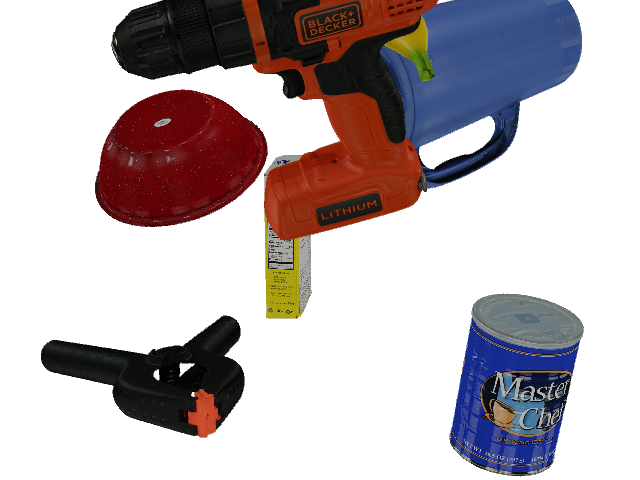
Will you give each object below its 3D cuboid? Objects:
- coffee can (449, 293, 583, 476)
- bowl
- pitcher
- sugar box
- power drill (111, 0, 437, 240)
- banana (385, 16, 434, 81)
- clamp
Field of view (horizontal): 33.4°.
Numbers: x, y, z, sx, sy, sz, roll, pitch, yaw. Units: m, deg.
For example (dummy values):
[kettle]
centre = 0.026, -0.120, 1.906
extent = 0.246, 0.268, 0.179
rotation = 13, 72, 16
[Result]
[coffee can]
centre = 0.183, 0.134, 1.008
extent = 0.103, 0.140, 0.103
rotation = 6, 22, -3
[bowl]
centre = -0.131, -0.085, 0.944
extent = 0.162, 0.055, 0.162
rotation = -9, 42, 8
[pitcher]
centre = 0.140, -0.164, 1.044
extent = 0.242, 0.149, 0.145
rotation = -22, 46, -29
[sugar box]
centre = -0.038, -0.005, 1.251
extent = 0.048, 0.176, 0.093
rotation = 1, 19, 9
[power drill]
centre = -0.014, -0.083, 0.635
extent = 0.184, 0.057, 0.187
rotation = -14, -40, 0
[banana]
centre = 0.000, -0.170, 0.811
extent = 0.198, 0.069, 0.037
rotation = 13, -40, 18
[clamp]
centre = -0.106, 0.097, 0.805
extent = 0.164, 0.036, 0.210
rotation = -10, 13, -27
